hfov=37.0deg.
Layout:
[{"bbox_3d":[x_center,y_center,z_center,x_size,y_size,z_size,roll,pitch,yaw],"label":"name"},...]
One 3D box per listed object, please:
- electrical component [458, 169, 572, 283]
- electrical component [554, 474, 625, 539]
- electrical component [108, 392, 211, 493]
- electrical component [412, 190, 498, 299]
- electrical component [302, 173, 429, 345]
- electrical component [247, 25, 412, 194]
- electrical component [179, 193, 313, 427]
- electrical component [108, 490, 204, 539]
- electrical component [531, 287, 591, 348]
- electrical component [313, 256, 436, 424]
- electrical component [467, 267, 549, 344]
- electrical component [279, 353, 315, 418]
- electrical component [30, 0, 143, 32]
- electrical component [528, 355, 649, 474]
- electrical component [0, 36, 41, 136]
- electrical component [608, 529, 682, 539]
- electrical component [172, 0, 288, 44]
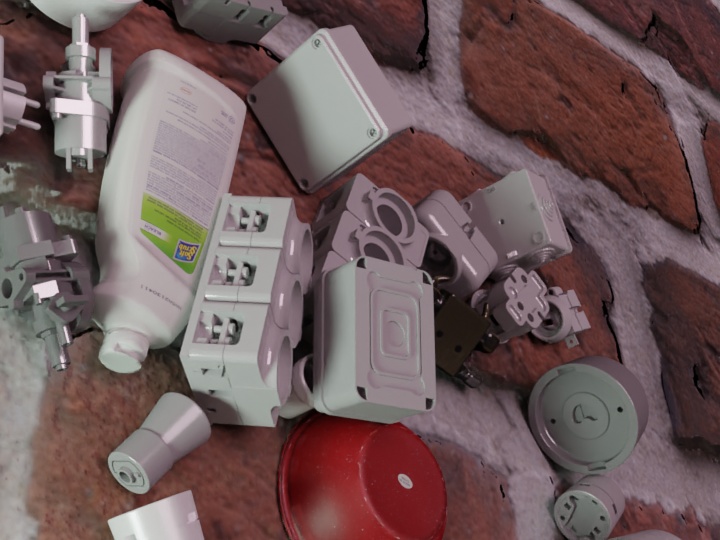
[{"bbox_3d":[0.152,-0.044,1.078,0.048,0.100,0.099,15,54,-55],"label":"electrical component"},{"bbox_3d":[0.215,0.222,1.002,0.047,0.055,0.055,-24,83,-54],"label":"electrical component"},{"bbox_3d":[-0.137,0.118,0.722,0.044,0.044,0.065,52,45,-7],"label":"electrical component"},{"bbox_3d":[0.079,-0.020,1.021,0.095,0.054,0.059,52,40,-6],"label":"electrical component"},{"bbox_3d":[0.000,0.000,0.921,0.089,0.062,0.150,39,43,-21],"label":"electrical component"},{"bbox_3d":[-0.028,-0.141,0.949,0.108,0.109,0.056,58,37,2],"label":"electrical component"},{"bbox_3d":[-0.077,0.029,0.790,0.089,0.062,0.150,83,12,-50],"label":"electrical component"},{"bbox_3d":[-0.127,0.172,0.686,0.055,0.055,0.047,-10,77,-48],"label":"electrical component"},{"bbox_3d":[0.203,0.049,1.109,0.055,0.048,0.066,-5,68,-55],"label":"electrical component"},{"bbox_3d":[0.009,0.054,0.810,0.078,0.057,0.113,14,66,-34],"label":"electrical component"},{"bbox_3d":[0.141,0.038,1.043,0.058,0.057,0.078,53,40,-5],"label":"electrical component"},{"bbox_3d":[-0.044,0.091,0.829,0.040,0.046,0.040,25,49,-33],"label":"electrical component"},{"bbox_3d":[-0.223,-0.240,0.853,0.108,0.060,0.108,25,49,-33],"label":"electrical component"},{"bbox_3d":[0.223,0.134,1.028,0.060,0.108,0.108,-20,80,-56],"label":"electrical component"},{"bbox_3d":[-0.258,-0.117,0.748,0.076,0.047,0.083,15,55,-40],"label":"electrical component"},{"bbox_3d":[0.246,0.286,0.952,0.060,0.108,0.108,7,60,-36],"label":"electrical component"},{"bbox_3d":[-0.120,-0.240,0.961,0.089,0.056,0.050,3,63,-44],"label":"electrical component"}]
